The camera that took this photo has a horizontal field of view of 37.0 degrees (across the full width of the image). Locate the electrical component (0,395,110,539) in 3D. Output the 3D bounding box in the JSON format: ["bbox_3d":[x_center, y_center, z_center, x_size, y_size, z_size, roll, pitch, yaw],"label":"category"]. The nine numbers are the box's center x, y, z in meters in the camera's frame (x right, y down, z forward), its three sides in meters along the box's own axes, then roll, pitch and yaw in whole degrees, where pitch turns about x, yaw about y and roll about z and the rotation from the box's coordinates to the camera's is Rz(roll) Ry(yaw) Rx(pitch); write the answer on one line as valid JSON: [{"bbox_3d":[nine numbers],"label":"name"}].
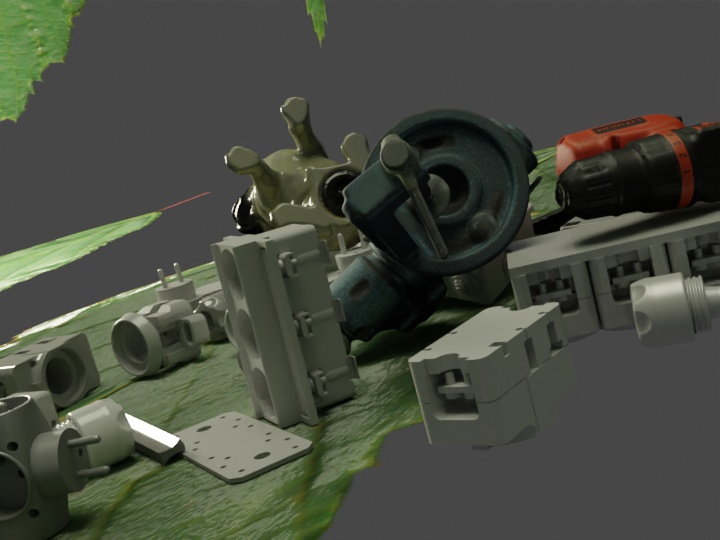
[{"bbox_3d":[-0.181,0.111,0.612,0.079,0.077,0.044,-12,10,11],"label":"electrical component"}]

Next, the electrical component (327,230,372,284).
[{"bbox_3d":[0.000,0.000,0.959,0.138,0.073,0.052,-16,10,-4],"label":"electrical component"}]

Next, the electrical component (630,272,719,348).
[{"bbox_3d":[0.197,0.022,0.649,0.062,0.043,0.043,-11,11,15],"label":"electrical component"}]

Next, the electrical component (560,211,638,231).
[{"bbox_3d":[0.227,-0.028,0.837,0.109,0.056,0.109,-8,12,34],"label":"electrical component"}]

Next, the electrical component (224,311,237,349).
[{"bbox_3d":[-0.082,0.044,0.925,0.066,0.048,0.055,-4,7,45],"label":"electrical component"}]

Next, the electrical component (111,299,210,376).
[{"bbox_3d":[-0.180,0.060,0.943,0.078,0.058,0.057,-4,12,40],"label":"electrical component"}]

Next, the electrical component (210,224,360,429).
[{"bbox_3d":[-0.048,0.034,0.712,0.063,0.121,0.079,-18,11,-24],"label":"electrical component"}]

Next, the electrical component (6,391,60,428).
[{"bbox_3d":[-0.234,0.118,0.731,0.076,0.047,0.083,-8,12,33],"label":"electrical component"}]

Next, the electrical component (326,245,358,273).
[{"bbox_3d":[-0.052,-0.006,1.148,0.077,0.043,0.079,-24,13,-41],"label":"electrical component"}]

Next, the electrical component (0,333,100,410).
[{"bbox_3d":[-0.270,0.092,0.916,0.056,0.050,0.089,-9,12,30],"label":"electrical component"}]

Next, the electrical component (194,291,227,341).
[{"bbox_3d":[-0.121,0.039,1.009,0.043,0.043,0.062,-5,13,43],"label":"electrical component"}]

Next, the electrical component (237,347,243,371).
[{"bbox_3d":[-0.069,0.060,0.835,0.044,0.044,0.065,-14,6,3],"label":"electrical component"}]

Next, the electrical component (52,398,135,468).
[{"bbox_3d":[-0.182,0.113,0.701,0.062,0.043,0.043,-22,13,-30],"label":"electrical component"}]

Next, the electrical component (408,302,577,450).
[{"bbox_3d":[0.075,0.059,0.587,0.050,0.055,0.089,-6,13,39],"label":"electrical component"}]

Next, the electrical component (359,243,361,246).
[{"bbox_3d":[0.010,-0.045,1.206,0.044,0.065,0.044,-14,10,3],"label":"electrical component"}]

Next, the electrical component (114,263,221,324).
[{"bbox_3d":[-0.175,0.031,1.040,0.138,0.073,0.052,-23,13,-39],"label":"electrical component"}]

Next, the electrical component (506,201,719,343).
[{"bbox_3d":[0.179,0.003,0.725,0.150,0.061,0.089,-13,10,9],"label":"electrical component"}]

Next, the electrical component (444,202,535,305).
[{"bbox_3d":[0.091,-0.019,0.904,0.100,0.048,0.100,11,42,37],"label":"electrical component"}]
